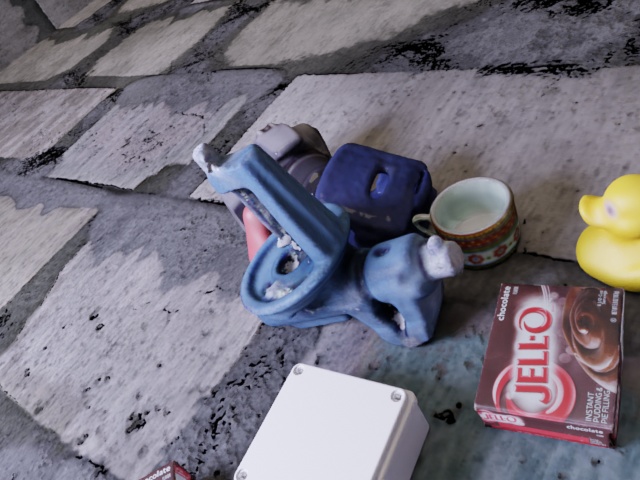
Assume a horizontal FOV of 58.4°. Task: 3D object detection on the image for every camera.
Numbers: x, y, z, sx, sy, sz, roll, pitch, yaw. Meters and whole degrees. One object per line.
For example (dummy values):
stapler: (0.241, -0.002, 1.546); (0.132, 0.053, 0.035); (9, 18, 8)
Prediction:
camera: (-0.034, -0.067, 0.660); (0.143, 0.101, 0.136); (-39, 40, -11)

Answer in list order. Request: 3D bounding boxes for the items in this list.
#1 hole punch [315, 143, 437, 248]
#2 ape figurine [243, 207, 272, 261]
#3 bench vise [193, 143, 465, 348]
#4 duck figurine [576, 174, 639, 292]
hole punch: (0.060, -0.046, 0.587); (0.100, 0.091, 0.109); (-1, 47, 30)
ape figurine: (-0.049, -0.005, 0.609); (0.076, 0.092, 0.077); (-32, 39, -3)
bench vise: (0.005, -0.007, 0.476); (0.207, 0.220, 0.121); (-16, 41, 16)
duck figurine: (0.250, -0.012, 0.440); (0.104, 0.086, 0.077); (6, 51, 36)
